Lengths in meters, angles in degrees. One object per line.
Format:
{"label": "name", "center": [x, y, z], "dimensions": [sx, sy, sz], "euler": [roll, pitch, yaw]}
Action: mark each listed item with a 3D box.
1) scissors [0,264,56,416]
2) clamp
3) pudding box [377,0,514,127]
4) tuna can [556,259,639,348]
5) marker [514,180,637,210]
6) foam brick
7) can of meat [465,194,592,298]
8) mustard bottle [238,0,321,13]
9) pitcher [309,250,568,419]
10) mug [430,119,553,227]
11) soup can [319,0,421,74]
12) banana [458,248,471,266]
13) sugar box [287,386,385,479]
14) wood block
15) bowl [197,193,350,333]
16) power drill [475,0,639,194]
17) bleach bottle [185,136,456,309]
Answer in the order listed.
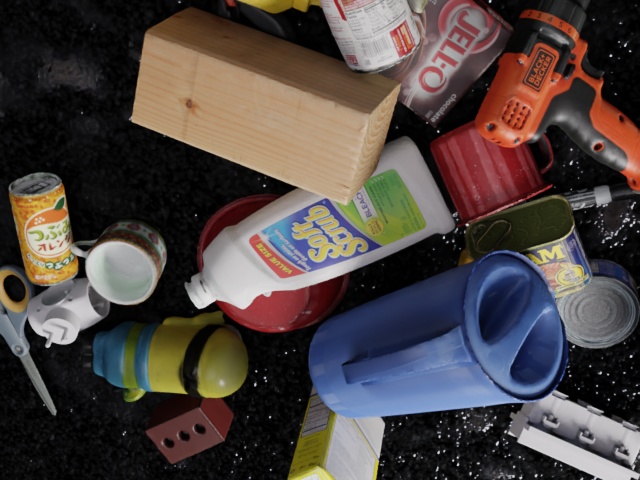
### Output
{"label": "scissors", "center": [-0.324, 0.105, 1.186], "dimensions": [0.096, 0.016, 0.201], "euler": [-27, 110, 22]}
{"label": "clamp", "center": [-0.039, -0.156, 0.982], "dimensions": [0.120, 0.039, 0.171], "euler": [-10, 116, 15]}
{"label": "pudding box", "center": [0.103, -0.171, 0.949], "dimensions": [0.090, 0.039, 0.114], "euler": [36, 117, -10]}
{"label": "tuna can", "center": [0.270, 0.063, 1.048], "dimensions": [0.086, 0.033, 0.086], "euler": [4, 118, 8]}
{"label": "marker", "center": [0.241, -0.038, 1.008], "dimensions": [0.121, 0.020, 0.020], "euler": [-11, 115, 15]}
{"label": "foam brick", "center": [-0.145, 0.203, 1.185], "dimensions": [0.078, 0.051, 0.053], "euler": [-28, 110, 22]}
{"label": "can of meat", "center": [0.199, 0.014, 1.007], "dimensions": [0.102, 0.057, 0.084], "euler": [-18, 134, 18]}
{"label": "mustard bottle", "center": [-0.076, -0.239, 0.913], "dimensions": [0.191, 0.096, 0.058], "euler": [18, 118, 0]}
{"label": "pitcher", "center": [0.092, 0.102, 0.994], "dimensions": [0.149, 0.145, 0.243], "euler": [36, 146, -25]}
{"label": "mug", "center": [0.160, -0.072, 0.965], "dimensions": [0.117, 0.093, 0.081], "euler": [-24, 90, -21]}
{"label": "soup can", "center": [0.036, -0.198, 0.880], "dimensions": [0.069, 0.068, 0.102], "euler": [-16, 120, 17]}
{"label": "banana", "center": [0.131, 0.098, 1.089], "dimensions": [0.069, 0.037, 0.198], "euler": [27, 119, -5]}
{"label": "sugar box", "center": [0.020, 0.215, 1.092], "dimensions": [0.048, 0.176, 0.093], "euler": [-25, 110, 19]}
{"label": "wood block", "center": [-0.047, -0.119, 0.925], "dimensions": [0.206, 0.090, 0.091], "euler": [22, 121, 11]}
{"label": "bowl", "center": [-0.052, 0.037, 1.079], "dimensions": [0.162, 0.055, 0.162], "euler": [4, 119, 7]}
{"label": "power drill", "center": [0.244, -0.136, 0.913], "dimensions": [0.187, 0.057, 0.184], "euler": [27, 90, -11]}
{"label": "bleach bottle", "center": [-0.007, 0.001, 1.003], "dimensions": [0.251, 0.068, 0.102], "euler": [-28, 103, 3]}
